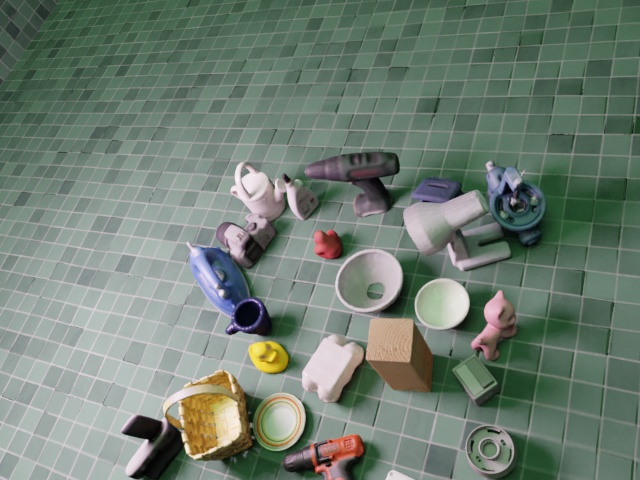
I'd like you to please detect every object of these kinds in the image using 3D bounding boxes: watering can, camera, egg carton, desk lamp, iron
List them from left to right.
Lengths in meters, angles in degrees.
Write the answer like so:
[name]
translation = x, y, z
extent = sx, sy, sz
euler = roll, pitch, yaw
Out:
[iron]
translation = -0.269, 0.108, 1.510
extent = 0.118, 0.142, 0.257
euler = -40, 53, -3
[camera]
translation = -0.219, -0.018, 1.590
extent = 0.136, 0.101, 0.143
euler = 27, 74, 34
[watering can]
translation = -0.171, -0.144, 1.588
extent = 0.172, 0.195, 0.101
euler = -19, 55, 12
[egg carton]
translation = 0.029, 0.293, 1.314
extent = 0.107, 0.070, 0.150
euler = 23, 72, 33
[desk lamp]
translation = 0.309, -0.024, 1.295
extent = 0.203, 0.214, 0.118
euler = -18, 55, 13

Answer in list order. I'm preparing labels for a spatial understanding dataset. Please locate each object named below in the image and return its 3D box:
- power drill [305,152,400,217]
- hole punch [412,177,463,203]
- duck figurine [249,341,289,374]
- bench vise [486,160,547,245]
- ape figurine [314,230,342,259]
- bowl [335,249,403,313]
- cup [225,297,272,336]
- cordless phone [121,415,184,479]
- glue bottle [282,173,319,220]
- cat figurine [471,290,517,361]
[power drill]
translation = 0.100, -0.147, 1.463
extent = 0.229, 0.209, 0.075
euler = -13, 56, 16
[hole punch]
translation = 0.294, -0.117, 1.434
extent = 0.108, 0.091, 0.101
euler = 12, 66, 29
[duck figurine]
translation = -0.136, 0.274, 1.386
extent = 0.104, 0.086, 0.077
euler = 17, 69, 31
[bench vise]
translation = 0.419, -0.109, 1.295
extent = 0.121, 0.220, 0.206
euler = -40, 53, -3
[ape figurine]
translation = 0.014, 0.005, 1.481
extent = 0.078, 0.092, 0.076
euler = -37, 53, -1
[bowl]
translation = 0.127, 0.109, 1.379
extent = 0.167, 0.075, 0.167
euler = -11, 57, 17
[cup]
translation = -0.172, 0.211, 1.435
extent = 0.118, 0.095, 0.091
euler = -37, 53, -1
[cordless phone]
translation = -0.420, 0.473, 1.327
extent = 0.093, 0.186, 0.148
euler = 26, 73, 33
[glue bottle]
translation = -0.062, -0.127, 1.543
extent = 0.037, 0.174, 0.078
euler = 35, 79, 35
[cat figurine]
translation = 0.368, 0.177, 1.207
extent = 0.067, 0.118, 0.128
euler = 31, 76, 35
